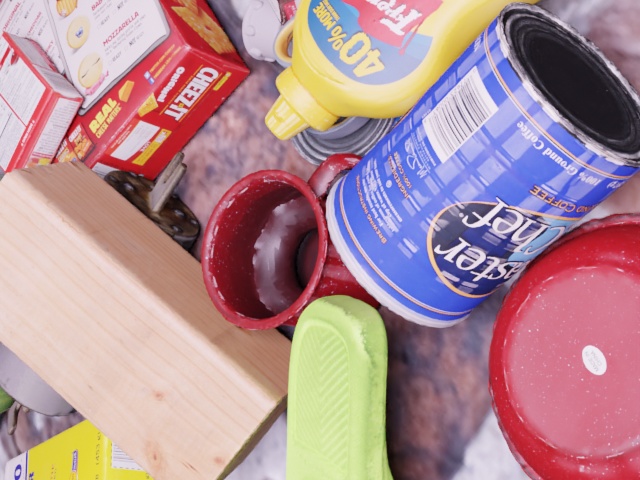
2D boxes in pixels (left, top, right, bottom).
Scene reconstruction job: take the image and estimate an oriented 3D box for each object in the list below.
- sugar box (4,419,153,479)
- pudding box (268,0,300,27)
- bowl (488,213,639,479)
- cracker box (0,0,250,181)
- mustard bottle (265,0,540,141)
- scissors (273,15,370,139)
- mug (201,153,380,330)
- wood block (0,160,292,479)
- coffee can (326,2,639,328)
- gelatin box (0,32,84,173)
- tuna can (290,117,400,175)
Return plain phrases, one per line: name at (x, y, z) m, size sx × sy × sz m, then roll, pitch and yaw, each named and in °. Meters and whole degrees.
sugar box at (-0.165, 0.178, 0.714) m, size 0.177 × 0.048 × 0.093 m, roll -30°, pitch 54°, yaw 45°
pudding box at (-0.007, -0.202, 0.683) m, size 0.090 × 0.039 × 0.113 m, roll -25°, pitch 61°, yaw -1°
bowl at (0.143, 0.061, 0.527) m, size 0.162 × 0.055 × 0.162 m, roll -8°, pitch 76°, yaw 36°
cracker box at (-0.164, -0.146, 0.796) m, size 0.164 × 0.072 × 0.214 m, roll -45°, pitch 57°, yaw 23°
mustard bottle at (0.042, -0.123, 0.577) m, size 0.192 × 0.058 × 0.096 m, roll -42°, pitch 69°, yaw 18°
scissors at (0.058, -0.113, 0.610) m, size 0.202 × 0.016 × 0.096 m, roll -6°, pitch 77°, yaw 32°
mug at (-0.004, 0.001, 0.635) m, size 0.093 × 0.081 × 0.117 m, roll 38°, pitch 104°, yaw 36°
wood block at (-0.115, 0.052, 0.652) m, size 0.206 × 0.090 × 0.090 m, roll 40°, pitch 107°, yaw 8°
coffee can at (0.084, -0.035, 0.545) m, size 0.141 × 0.102 × 0.103 m, roll -46°, pitch 56°, yaw 35°
gelatin box at (-0.212, -0.094, 0.757) m, size 0.089 × 0.030 × 0.073 m, roll 46°, pitch 113°, yaw 36°
tuna can at (0.022, -0.083, 0.662) m, size 0.086 × 0.033 × 0.086 m, roll -9°, pitch 76°, yaw 36°
